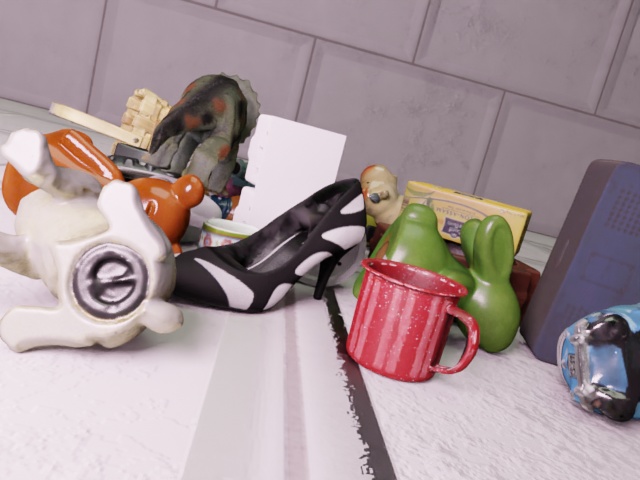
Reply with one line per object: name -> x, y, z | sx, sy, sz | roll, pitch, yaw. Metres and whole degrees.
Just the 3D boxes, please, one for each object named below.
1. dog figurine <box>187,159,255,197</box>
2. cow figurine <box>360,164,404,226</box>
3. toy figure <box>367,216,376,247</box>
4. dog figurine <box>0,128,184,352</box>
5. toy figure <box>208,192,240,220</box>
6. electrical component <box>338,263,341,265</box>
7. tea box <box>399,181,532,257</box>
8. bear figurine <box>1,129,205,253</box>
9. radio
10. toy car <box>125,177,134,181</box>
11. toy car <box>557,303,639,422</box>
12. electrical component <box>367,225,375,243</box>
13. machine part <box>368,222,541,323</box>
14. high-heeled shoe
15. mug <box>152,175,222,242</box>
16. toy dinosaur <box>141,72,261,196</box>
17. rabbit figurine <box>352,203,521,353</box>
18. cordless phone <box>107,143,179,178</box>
dog figurine -> -0.128, -0.092, 1.030 | 0.192, 0.108, 0.219 | 18, 5, 34
cow figurine -> 0.124, -0.035, 0.891 | 0.085, 0.194, 0.127 | -23, 8, 45
toy figure -> 0.091, -0.025, 1.033 | 0.180, 0.082, 0.089 | 13, 7, -24
dog figurine -> -0.169, 0.015, 0.423 | 0.172, 0.121, 0.190 | 48, -7, 2
toy figure -> -0.123, -0.044, 0.895 | 0.154, 0.057, 0.064 | 6, 5, -20
electrical component -> -0.002, -0.003, 0.833 | 0.134, 0.058, 0.115 | 17, 8, 13
tea box -> 0.209, -0.032, 0.777 | 0.170, 0.068, 0.098 | 19, 11, 21
bear figurine -> -0.223, -0.045, 0.579 | 0.196, 0.120, 0.132 | 15, 6, -5
radio -> 0.328, 0.037, 0.591 | 0.131, 0.229, 0.073 | 19, 14, 4
toy car -> -0.260, -0.057, 0.736 | 0.201, 0.056, 0.074 | 6, 37, -44
toy car -> 0.283, 0.115, 0.505 | 0.162, 0.109, 0.103 | 0, -9, -18
electrical component -> 0.131, -0.002, 0.985 | 0.119, 0.074, 0.048 | 9, 11, -16
machine part -> 0.172, 0.046, 0.734 | 0.201, 0.087, 0.201 | 11, 10, -9
high-heeled shoe -> -0.051, -0.009, 0.537 | 0.248, 0.145, 0.086 | 8, 10, -43
mug -> -0.169, -0.033, 0.698 | 0.110, 0.080, 0.107 | 13, -1, 25
toy dinosaur -> -0.158, -0.172, 0.770 | 0.131, 0.192, 0.405 | 20, 0, -11
rabbit figurine -> 0.141, 0.045, 0.577 | 0.170, 0.159, 0.121 | 29, -2, -6
cordless phone -> -0.276, -0.077, 0.852 | 0.146, 0.088, 0.184 | 12, 21, -24
